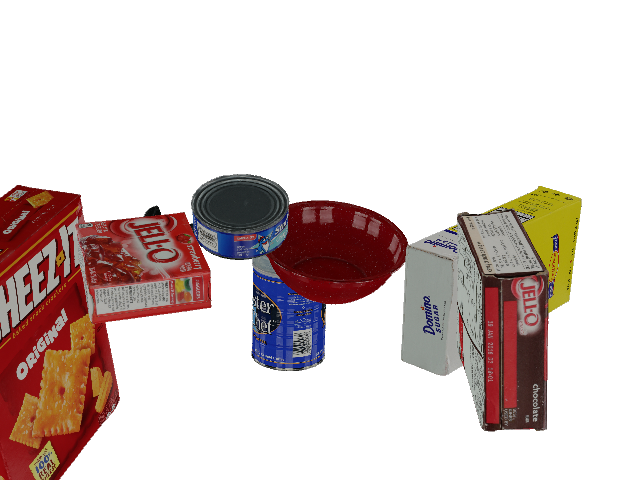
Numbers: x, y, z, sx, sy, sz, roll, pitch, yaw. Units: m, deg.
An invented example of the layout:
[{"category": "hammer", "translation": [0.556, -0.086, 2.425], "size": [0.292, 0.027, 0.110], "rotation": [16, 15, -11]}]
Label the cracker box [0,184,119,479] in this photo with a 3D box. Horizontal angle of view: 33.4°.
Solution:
[{"category": "cracker box", "translation": [-0.237, 0.088, 0.848], "size": [0.072, 0.214, 0.164], "rotation": [7, 32, 18]}]

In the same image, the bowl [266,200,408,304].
[{"category": "bowl", "translation": [0.011, 0.020, 1.145], "size": [0.162, 0.055, 0.162], "rotation": [5, 33, -3]}]

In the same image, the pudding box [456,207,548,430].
[{"category": "pudding box", "translation": [0.100, 0.040, 0.593], "size": [0.039, 0.090, 0.113], "rotation": [-2, 19, 0]}]

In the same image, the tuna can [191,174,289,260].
[{"category": "tuna can", "translation": [-0.070, -0.021, 0.941], "size": [0.086, 0.034, 0.086], "rotation": [1, 38, -1]}]

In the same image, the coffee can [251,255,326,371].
[{"category": "coffee can", "translation": [-0.042, 0.092, 1.451], "size": [0.103, 0.140, 0.103], "rotation": [2, 20, -1]}]

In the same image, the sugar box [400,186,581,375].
[{"category": "sugar box", "translation": [0.130, 0.027, 0.796], "size": [0.048, 0.093, 0.175], "rotation": [18, 28, 36]}]

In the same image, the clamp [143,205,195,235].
[{"category": "clamp", "translation": [-0.183, 0.008, 1.194], "size": [0.120, 0.039, 0.171], "rotation": [-3, 29, 30]}]

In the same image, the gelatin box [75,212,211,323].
[{"category": "gelatin box", "translation": [-0.112, 0.014, 0.667], "size": [0.073, 0.030, 0.089], "rotation": [-6, 28, -15]}]
